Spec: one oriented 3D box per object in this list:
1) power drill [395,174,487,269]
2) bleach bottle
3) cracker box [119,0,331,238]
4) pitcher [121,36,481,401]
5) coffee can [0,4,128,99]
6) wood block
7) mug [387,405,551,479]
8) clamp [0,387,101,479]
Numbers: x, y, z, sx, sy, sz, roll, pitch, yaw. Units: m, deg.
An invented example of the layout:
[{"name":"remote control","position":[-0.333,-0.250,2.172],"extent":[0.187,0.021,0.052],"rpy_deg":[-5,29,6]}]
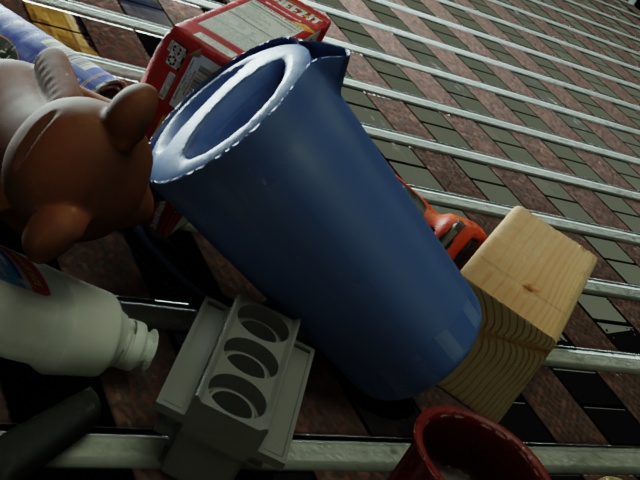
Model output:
[{"name":"power drill","position":[0.063,-0.043,0.980],"extent":[0.188,0.057,0.184],"rpy_deg":[39,8,14]},{"name":"bleach bottle","position":[-0.212,0.022,0.605],"extent":[0.250,0.068,0.103],"rpy_deg":[22,9,-24]},{"name":"cracker box","position":[-0.084,-0.105,0.850],"extent":[0.072,0.164,0.213],"rpy_deg":[33,26,3]},{"name":"pitcher","position":[-0.005,0.001,0.713],"extent":[0.242,0.149,0.144],"rpy_deg":[50,56,-27]},{"name":"coffee can","position":[-0.227,-0.109,0.783],"extent":[0.140,0.103,0.102],"rpy_deg":[33,26,6]},{"name":"wood block","position":[0.156,0.054,0.887],"extent":[0.091,0.090,0.205],"rpy_deg":[35,26,10]},{"name":"mug","position":[0.079,0.165,0.618],"extent":[0.093,0.082,0.117],"rpy_deg":[21,27,-17]},{"name":"clamp","position":[-0.174,0.117,0.504],"extent":[0.164,0.036,0.210],"rpy_deg":[14,26,-27]}]
